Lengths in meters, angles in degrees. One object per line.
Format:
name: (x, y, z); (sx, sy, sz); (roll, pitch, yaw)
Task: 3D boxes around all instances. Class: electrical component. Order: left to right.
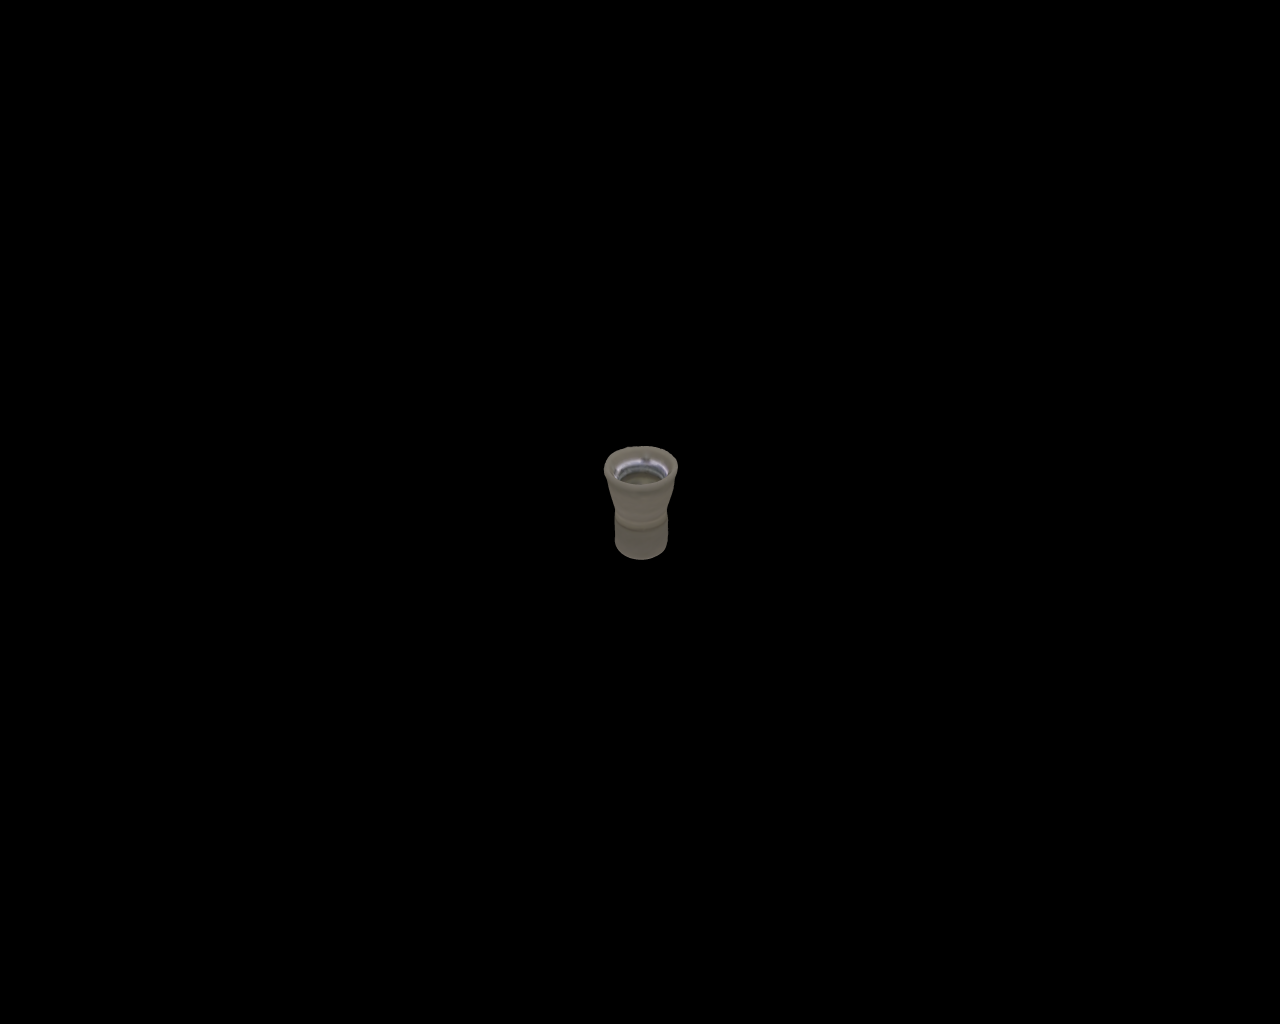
electrical component: (0.001, -0.003, 0.650); (0.044, 0.065, 0.044); (0, 37, 0)
